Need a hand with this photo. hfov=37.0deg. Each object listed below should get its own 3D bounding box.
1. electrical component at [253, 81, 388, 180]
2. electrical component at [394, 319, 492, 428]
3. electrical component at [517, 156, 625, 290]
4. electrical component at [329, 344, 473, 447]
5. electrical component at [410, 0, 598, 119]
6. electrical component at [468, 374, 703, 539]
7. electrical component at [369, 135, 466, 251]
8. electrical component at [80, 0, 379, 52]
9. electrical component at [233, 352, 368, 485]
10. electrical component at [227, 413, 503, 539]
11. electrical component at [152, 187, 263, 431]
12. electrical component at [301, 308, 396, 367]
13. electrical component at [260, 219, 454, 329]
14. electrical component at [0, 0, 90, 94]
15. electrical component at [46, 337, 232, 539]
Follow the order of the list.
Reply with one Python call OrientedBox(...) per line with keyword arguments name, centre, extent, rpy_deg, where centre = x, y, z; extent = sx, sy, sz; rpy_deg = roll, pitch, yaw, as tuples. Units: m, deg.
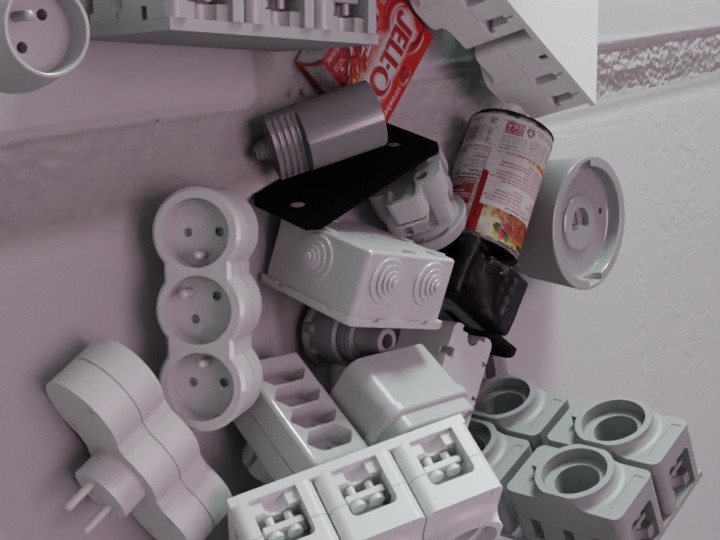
OrientedBox(name="electrical component", centre=(-0.028, -0.086, 0.678), extent=(0.081, 0.043, 0.043), rpy_deg=(-20, 113, -10))
OrientedBox(name="electrical component", centre=(0.049, 0.083, 0.782), extent=(0.050, 0.056, 0.089), rpy_deg=(30, 74, -45))
OrientedBox(name="electrical component", centre=(0.164, -0.040, 0.884), extent=(0.108, 0.060, 0.108), rpy_deg=(-8, 101, -46))
OrientedBox(name="electrical component", centre=(0.013, 0.111, 0.706), extent=(0.078, 0.057, 0.113), rpy_deg=(-9, 139, -46))
OrientedBox(name="electrical component", centre=(0.102, -0.203, 0.776), extent=(0.186, 0.060, 0.105), rpy_deg=(35, 52, -43))
OrientedBox(name="electrical component", centre=(0.136, 0.140, 0.787), extent=(0.105, 0.186, 0.060), rpy_deg=(-41, 123, -35))
OrientedBox(name="electrical component", centre=(0.041, -0.049, 0.750), extent=(0.078, 0.058, 0.057), rpy_deg=(-85, 153, -51))
OrientedBox(name="electrical component", centre=(-0.072, -0.158, 0.597), extent=(0.150, 0.089, 0.061), rpy_deg=(-8, 101, -46))
OrientedBox(name="electrical component", centre=(-0.050, 0.109, 0.675), extent=(0.047, 0.083, 0.075), rpy_deg=(-8, 140, -46))
OrientedBox(name="electrical component", centre=(0.003, 0.157, 0.637), extent=(0.150, 0.061, 0.089), rpy_deg=(-17, 143, -19))
OrientedBox(name="electrical component", centre=(-0.084, 0.020, 0.637), extent=(0.074, 0.052, 0.138), rpy_deg=(-23, 112, -79))
OrientedBox(name="electrical component", centre=(-0.005, 0.043, 0.716), extent=(0.048, 0.062, 0.048), rpy_deg=(-8, 100, -46))
OrientedBox(name="electrical component", centre=(0.000, 0.000, 0.690), extent=(0.100, 0.100, 0.048), rpy_deg=(5, 104, -47))
OrientedBox(name="electrical component", centre=(-0.161, -0.128, 0.516), extent=(0.043, 0.077, 0.079), rpy_deg=(40, 67, -42))
OrientedBox(name="electrical component", centre=(-0.132, 0.112, 0.597), extent=(0.073, 0.052, 0.138), rpy_deg=(-47, 126, -32))
